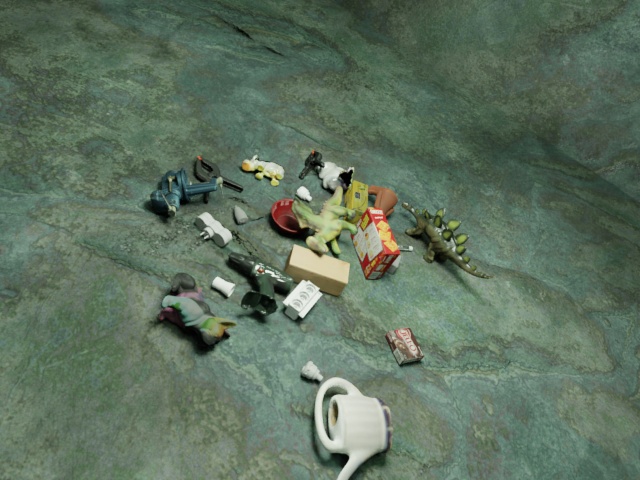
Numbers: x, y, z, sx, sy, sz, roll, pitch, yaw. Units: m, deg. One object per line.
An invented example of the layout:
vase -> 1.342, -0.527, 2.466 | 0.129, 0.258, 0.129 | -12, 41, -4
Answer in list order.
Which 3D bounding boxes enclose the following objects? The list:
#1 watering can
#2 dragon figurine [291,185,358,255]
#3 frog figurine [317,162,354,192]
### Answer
watering can -> 0.095, 0.542, 1.397 | 0.224, 0.356, 0.101 | 10, -44, -19
dragon figurine -> 0.006, -0.095, 1.879 | 0.241, 0.420, 0.120 | 25, -52, -30
frog figurine -> 0.051, -0.261, 2.138 | 0.160, 0.120, 0.140 | 10, 43, 36
